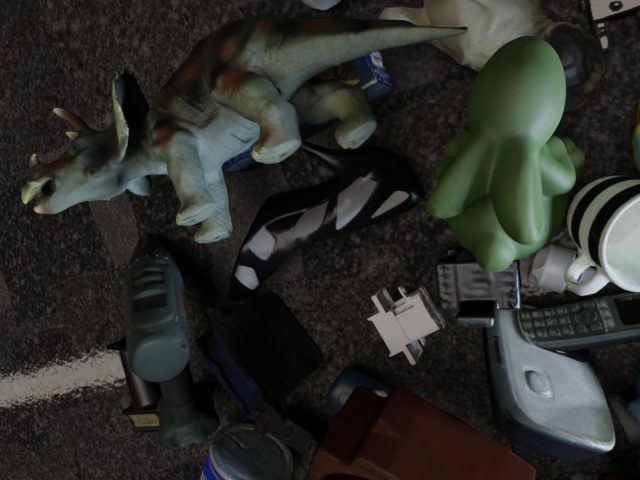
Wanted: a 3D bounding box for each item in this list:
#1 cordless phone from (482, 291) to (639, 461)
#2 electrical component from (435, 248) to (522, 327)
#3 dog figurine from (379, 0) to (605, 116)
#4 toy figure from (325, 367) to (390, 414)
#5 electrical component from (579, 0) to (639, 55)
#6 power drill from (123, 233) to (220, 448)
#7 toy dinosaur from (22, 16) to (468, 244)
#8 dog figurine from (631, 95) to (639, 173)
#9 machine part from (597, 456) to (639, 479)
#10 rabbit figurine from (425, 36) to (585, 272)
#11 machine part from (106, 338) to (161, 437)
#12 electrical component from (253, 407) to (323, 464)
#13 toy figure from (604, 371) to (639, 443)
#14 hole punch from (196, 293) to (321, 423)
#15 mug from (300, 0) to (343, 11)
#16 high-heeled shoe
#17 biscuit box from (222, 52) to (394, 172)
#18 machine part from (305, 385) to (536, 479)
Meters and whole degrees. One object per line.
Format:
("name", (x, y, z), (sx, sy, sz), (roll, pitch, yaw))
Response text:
("cordless phone", (0.237, 0.105, 0.451), (0.184, 0.147, 0.088), (-17, 120, 22))
("electrical component", (0.144, 0.039, 0.492), (0.075, 0.119, 0.047), (-4, 98, 26))
("dog figurine", (0.163, -0.211, 0.469), (0.190, 0.121, 0.172), (21, 86, -9))
("toy figure", (0.078, 0.201, 0.582), (0.154, 0.064, 0.058), (37, 73, 8))
("electrical component", (0.254, -0.210, 0.454), (0.063, 0.021, 0.094), (-10, 95, 25))
("power drill", (-0.176, 0.119, 0.634), (0.086, 0.232, 0.207), (-8, 113, -15))
("toy dinosaur", (-0.085, -0.128, 0.498), (0.405, 0.131, 0.192), (-31, 78, 17))
("dog figurine", (0.284, -0.113, 0.352), (0.109, 0.219, 0.191), (19, 105, 23))
("machine part", (0.328, 0.242, 0.449), (0.179, 0.056, 0.179), (9, 130, 11))
("rabbit figurine", (0.140, -0.067, 0.427), (0.121, 0.159, 0.170), (16, 143, 26))
("machine part", (-0.247, 0.200, 0.733), (0.084, 0.039, 0.138), (-17, 94, 33))
("electrical component", (-0.029, 0.231, 0.630), (0.102, 0.078, 0.045), (27, 85, 11))
("toy figure", (0.339, 0.125, 0.445), (0.180, 0.082, 0.089), (-32, 88, 22))
("hole punch", (-0.079, 0.137, 0.611), (0.092, 0.116, 0.142), (-39, 82, 32))
("mug", (0.010, -0.285, 0.515), (0.109, 0.081, 0.107), (50, 123, 3))
("high-heeled shoe", (-0.001, -0.002, 0.584), (0.145, 0.086, 0.248), (26, 123, -6))
("biscuit box", (-0.028, -0.139, 0.565), (0.203, 0.063, 0.059), (-25, 87, 25))
("machine part", (0.090, 0.239, 0.497), (0.202, 0.087, 0.200), (29, 138, 17))
